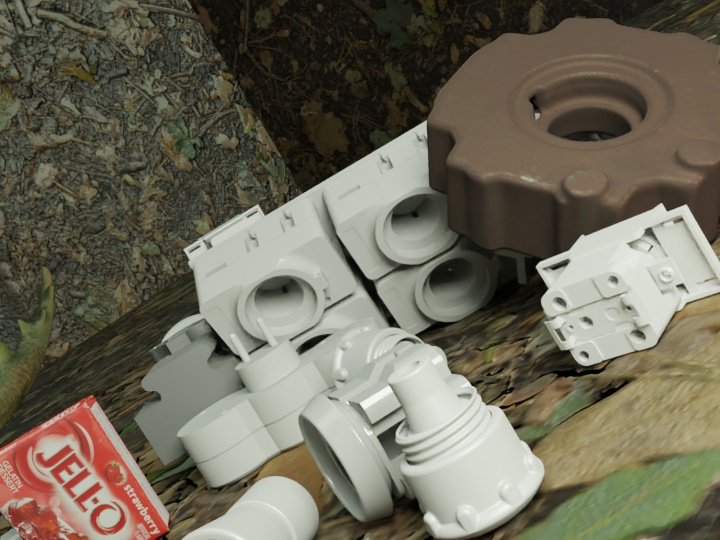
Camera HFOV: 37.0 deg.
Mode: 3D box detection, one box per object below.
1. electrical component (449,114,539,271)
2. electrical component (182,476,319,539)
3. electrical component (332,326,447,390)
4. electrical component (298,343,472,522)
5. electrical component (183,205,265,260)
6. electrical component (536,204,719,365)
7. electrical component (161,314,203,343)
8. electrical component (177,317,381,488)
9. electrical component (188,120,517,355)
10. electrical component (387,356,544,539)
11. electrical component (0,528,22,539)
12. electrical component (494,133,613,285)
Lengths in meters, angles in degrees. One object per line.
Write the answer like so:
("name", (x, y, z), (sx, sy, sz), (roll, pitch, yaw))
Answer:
("electrical component", (0.079, -0.050, 0.754), (0.074, 0.052, 0.138), (-13, -30, -31))
("electrical component", (-0.043, 0.111, 0.438), (0.044, 0.044, 0.065), (-28, 3, 23))
("electrical component", (0.019, 0.052, 0.577), (0.062, 0.048, 0.048), (-11, 19, 48))
("electrical component", (0.012, 0.068, 0.447), (0.057, 0.058, 0.078), (-30, 7, -17))
("electrical component", (-0.092, 0.013, 0.970), (0.079, 0.121, 0.063), (-33, 10, -13))
("electrical component", (0.117, 0.008, 0.483), (0.081, 0.042, 0.064), (-25, 13, 42))
("electrical component", (-0.114, 0.076, 0.809), (0.080, 0.080, 0.051), (-31, 13, 1))
("electrical component", (-0.050, 0.065, 0.644), (0.138, 0.073, 0.052), (-30, 7, 3))
("electrical component", (0.000, 0.000, 0.690), (0.186, 0.105, 0.060), (-30, 35, 6))
("electrical component", (0.033, 0.061, 0.384), (0.048, 0.062, 0.048), (-30, 7, 4))
("electrical component", (-0.219, 0.183, 0.684), (0.061, 0.035, 0.035), (-34, 8, -10))
("electrical component", (0.139, -0.051, 0.671), (0.063, 0.078, 0.121), (12, 34, 34))
